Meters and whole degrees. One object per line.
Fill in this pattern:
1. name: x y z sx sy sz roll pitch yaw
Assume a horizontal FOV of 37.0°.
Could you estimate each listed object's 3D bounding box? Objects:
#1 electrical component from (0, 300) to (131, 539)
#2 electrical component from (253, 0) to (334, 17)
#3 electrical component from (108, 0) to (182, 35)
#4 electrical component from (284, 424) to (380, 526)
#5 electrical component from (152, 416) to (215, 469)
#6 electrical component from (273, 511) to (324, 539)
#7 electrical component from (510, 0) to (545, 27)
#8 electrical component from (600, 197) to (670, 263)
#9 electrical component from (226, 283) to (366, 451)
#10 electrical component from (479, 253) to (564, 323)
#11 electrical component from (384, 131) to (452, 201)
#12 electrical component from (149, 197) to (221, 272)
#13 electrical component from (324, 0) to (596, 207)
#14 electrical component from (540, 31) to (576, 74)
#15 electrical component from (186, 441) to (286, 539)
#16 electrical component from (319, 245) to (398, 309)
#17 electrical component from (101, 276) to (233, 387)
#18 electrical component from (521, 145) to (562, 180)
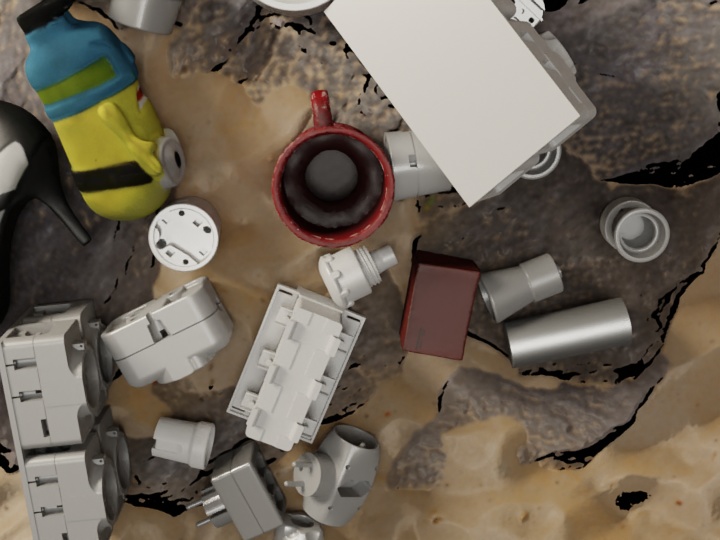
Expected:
1. electrical component: -0.237 0.128 0.881 0.060 0.105 0.186 -6 105 0
2. electrical component: -0.050 -0.246 0.812 0.108 0.060 0.108 0 104 -1
3. electrical component: -0.163 -0.210 0.823 0.055 0.055 0.047 16 107 -6
4. electrical component: -0.030 0.175 0.920 0.079 0.043 0.077 11 107 -41
5. electrical component: -0.152 0.147 0.923 0.046 0.040 0.040 11 104 2
6. electrical component: -0.057 0.248 0.949 0.043 0.043 0.062 13 104 -5
7. electrical component: 0.122 -0.201 0.835 0.040 0.046 0.040 0 105 -1
8. electrical component: 0.223 -0.034 0.876 0.045 0.055 0.045 0 105 -1
9. electrical component: -0.054 0.083 0.896 0.079 0.063 0.121 21 103 -6
10. electrical component: 0.136 0.012 0.894 0.065 0.044 0.044 -21 104 -1
11. electrical component: 0.046 -0.085 0.860 0.047 0.055 0.055 -8 105 -3
12. electrical component: -0.140 -0.031 0.872 0.055 0.047 0.055 0 105 -1
13. electrical component: 0.076 -0.155 0.800 0.105 0.060 0.186 -40 81 28
14. electrical component: 0.135 -0.155 0.849 0.062 0.043 0.043 -35 103 9
15. electrical component: -0.113 0.199 0.933 0.077 0.047 0.065 -25 104 5
16. electrical component: 0.000 0.000 0.886 0.062 0.048 0.048 -26 104 -2
17. electrical component: -0.156 0.054 0.891 0.095 0.053 0.059 -26 103 5
18. electrical component: 0.133 -0.098 0.857 0.045 0.055 0.045 0 105 -1
